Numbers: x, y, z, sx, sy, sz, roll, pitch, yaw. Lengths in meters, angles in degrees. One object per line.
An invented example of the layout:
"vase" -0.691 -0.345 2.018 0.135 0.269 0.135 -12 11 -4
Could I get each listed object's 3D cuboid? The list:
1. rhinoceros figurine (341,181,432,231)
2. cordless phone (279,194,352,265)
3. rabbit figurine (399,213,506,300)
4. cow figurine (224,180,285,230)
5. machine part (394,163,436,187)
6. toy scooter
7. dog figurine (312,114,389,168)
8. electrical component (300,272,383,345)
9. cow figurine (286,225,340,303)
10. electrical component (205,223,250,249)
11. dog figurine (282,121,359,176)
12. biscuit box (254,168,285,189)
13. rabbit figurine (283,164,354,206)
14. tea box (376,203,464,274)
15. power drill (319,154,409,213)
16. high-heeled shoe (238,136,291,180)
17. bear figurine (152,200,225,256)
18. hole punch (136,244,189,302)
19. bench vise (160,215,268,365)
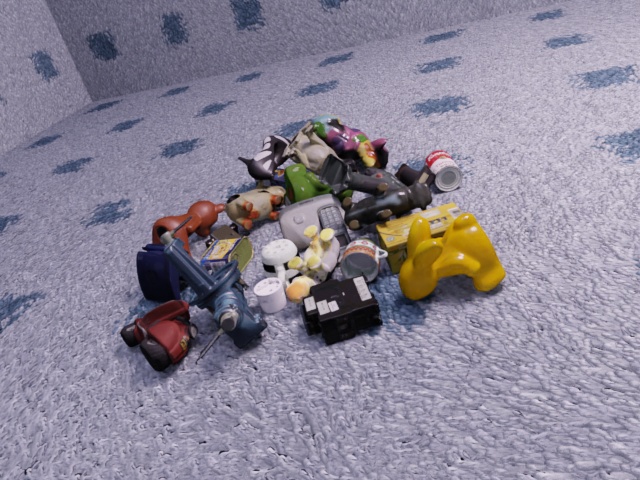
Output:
"rhinoceros figurine" 0.138 -0.068 1.113 0.190 0.073 0.112 -19 -16 15
"cordless phone" -0.003 -0.004 1.170 0.147 0.088 0.184 -18 48 -3
"rabbit figurine" 0.211 0.040 0.930 0.173 0.162 0.122 -32 41 9
"cow figurine" -0.160 -0.095 1.372 0.127 0.085 0.195 23 30 33
"machine part" 0.227 -0.144 1.287 0.039 0.084 0.139 19 11 -25
"toy scooter" -0.286 0.168 1.011 0.135 0.075 0.184 -33 29 -30
"dog figurine" 0.087 -0.261 1.465 0.108 0.191 0.219 -60 33 -1
"electrical component" 0.033 0.120 0.947 0.134 0.058 0.115 -16 28 0
"cow figurine" -0.012 0.062 1.048 0.068 0.098 0.167 6 57 31
"electrical component" -0.230 -0.002 1.304 0.078 0.045 0.102 31 51 17
"dog figurine" 0.007 -0.210 1.440 0.121 0.190 0.172 -49 19 12
"biscuit box" -0.095 -0.153 1.473 0.203 0.059 0.063 17 43 44
"rabbit figurine" 0.010 -0.118 1.313 0.170 0.121 0.159 -10 30 -19
"tea box" 0.206 -0.005 1.064 0.170 0.068 0.098 -17 29 2
"power drill" 0.102 -0.136 1.260 0.207 0.086 0.232 17 19 -35
"high-heeled shoe" -0.108 -0.221 1.463 0.145 0.086 0.249 27 37 34
"bear figurine" -0.323 -0.023 1.340 0.120 0.131 0.196 2 16 28
"hole punch" -0.339 0.072 1.164 0.142 0.115 0.092 5 44 33
"bench vise" -0.203 0.083 0.970 0.129 0.240 0.224 -38 12 12
